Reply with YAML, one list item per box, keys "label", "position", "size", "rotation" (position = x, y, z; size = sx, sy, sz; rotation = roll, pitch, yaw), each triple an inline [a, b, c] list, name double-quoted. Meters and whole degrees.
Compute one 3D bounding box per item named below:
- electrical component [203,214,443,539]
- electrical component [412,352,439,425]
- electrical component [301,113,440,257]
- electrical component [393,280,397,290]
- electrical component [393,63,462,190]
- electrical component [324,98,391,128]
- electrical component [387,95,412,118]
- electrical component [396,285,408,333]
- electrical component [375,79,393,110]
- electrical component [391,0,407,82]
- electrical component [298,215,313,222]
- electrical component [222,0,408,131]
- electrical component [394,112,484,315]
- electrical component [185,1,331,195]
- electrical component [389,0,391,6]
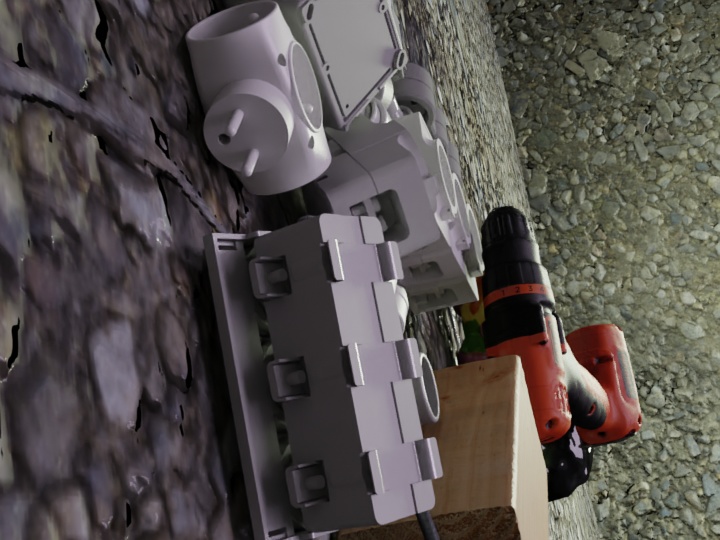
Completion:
- label: "electrical component"
  position: [-0.014, 0.042, 0.432]
  size: [0.079, 0.063, 0.121]
  rotation: [0, 76, -53]
- label: "electrical component"
  position: [0.017, 0.070, 0.604]
  size: [0.040, 0.046, 0.040]
  rotation: [-13, 90, -77]
- label: "electrical component"
  position: [0.003, -0.043, 0.564]
  size: [0.089, 0.056, 0.050]
  rotation: [-130, -163, -61]
- label: "electrical component"
  position: [0.000, 0.000, 0.606]
  size: [0.081, 0.043, 0.043]
  rotation: [-77, 151, -64]
- label: "electrical component"
  position: [0.047, -0.123, 0.911]
  size: [0.138, 0.052, 0.073]
  rotation: [62, 20, -48]
- label: "electrical component"
  position: [-0.003, -0.094, 0.687]
  size: [0.062, 0.043, 0.043]
  rotation: [54, 26, -58]
- label: "electrical component"
  position: [0.028, -0.107, 0.835]
  size: [0.043, 0.043, 0.062]
  rotation: [-88, 159, -49]
- label: "electrical component"
  position: [0.010, 0.033, 0.637]
  size: [0.061, 0.035, 0.035]
  rotation: [-79, 154, -54]
- label: "electrical component"
  position: [0.004, -0.125, 0.753]
  size: [0.078, 0.040, 0.040]
  rotation: [-17, 94, -78]
- label: "electrical component"
  position: [0.005, -0.180, 0.811]
  size: [0.064, 0.042, 0.081]
  rotation: [49, 30, -62]
- label: "electrical component"
  position: [-0.020, 0.013, 0.507]
  size: [0.043, 0.043, 0.081]
  rotation: [47, 32, -66]
- label: "electrical component"
  position: [-0.023, -0.121, 0.560]
  size: [0.061, 0.061, 0.096]
  rotation: [-51, 143, -25]
- label: "electrical component"
  position: [0.047, -0.039, 0.806]
  size: [0.150, 0.062, 0.089]
  rotation: [54, 26, -60]
- label: "electrical component"
  position: [-0.046, -0.068, 0.473]
  size: [0.079, 0.044, 0.077]
  rotation: [-81, 155, -58]
- label: "electrical component"
  position: [-0.014, -0.202, 0.732]
  size: [0.055, 0.050, 0.089]
  rotation: [-88, 160, -49]
